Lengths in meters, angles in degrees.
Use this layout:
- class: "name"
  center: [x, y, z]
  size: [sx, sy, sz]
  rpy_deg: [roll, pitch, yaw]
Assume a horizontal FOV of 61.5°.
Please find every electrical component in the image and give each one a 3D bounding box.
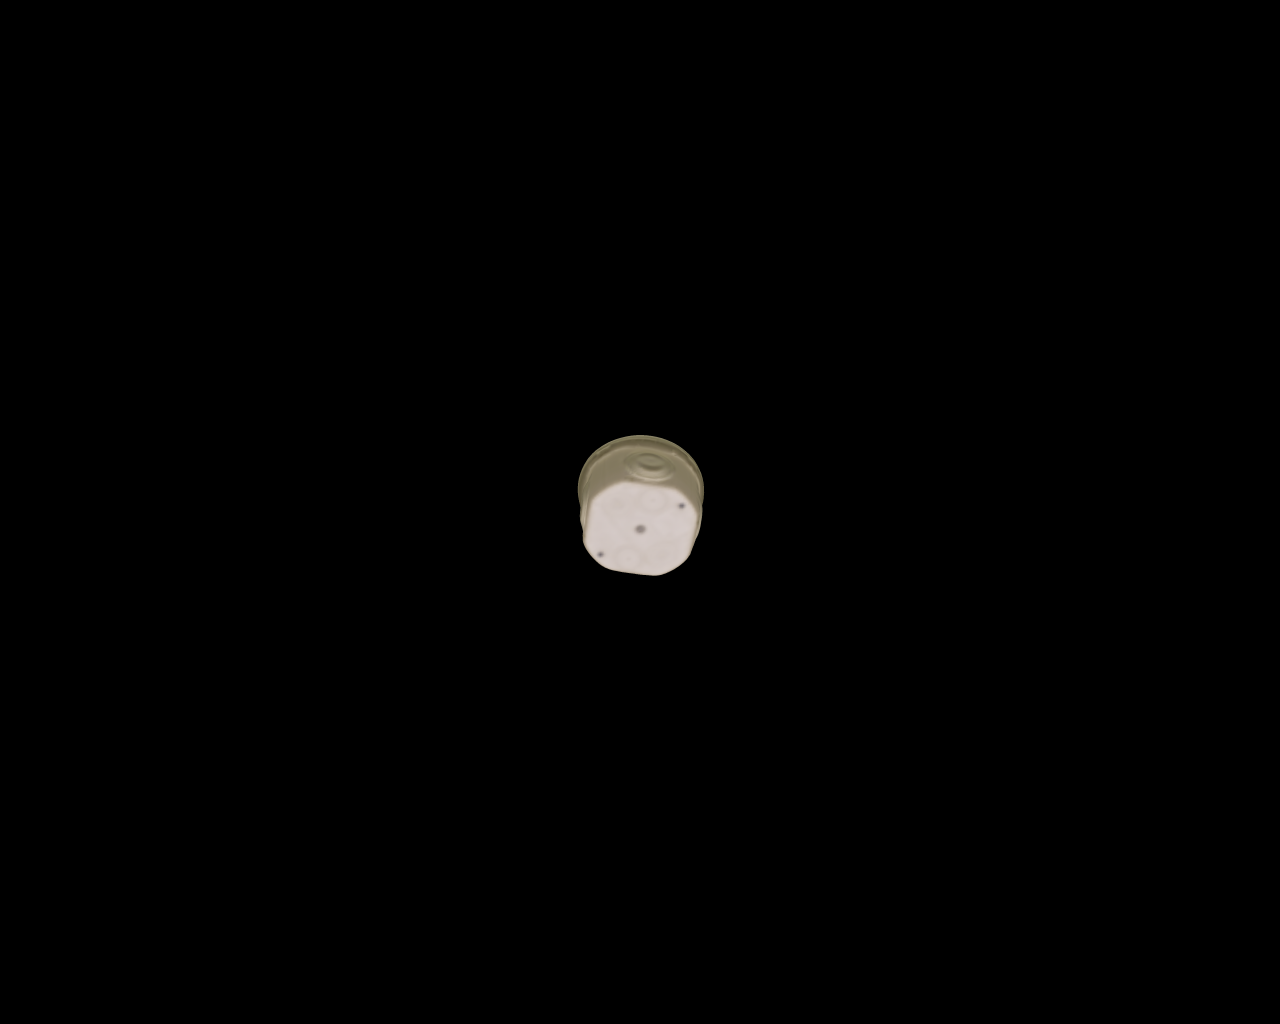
- class: "electrical component"
  center: [0.001, -0.003, 0.650]
  size: [0.080, 0.080, 0.051]
  rpy_deg: [0, 32, 0]
